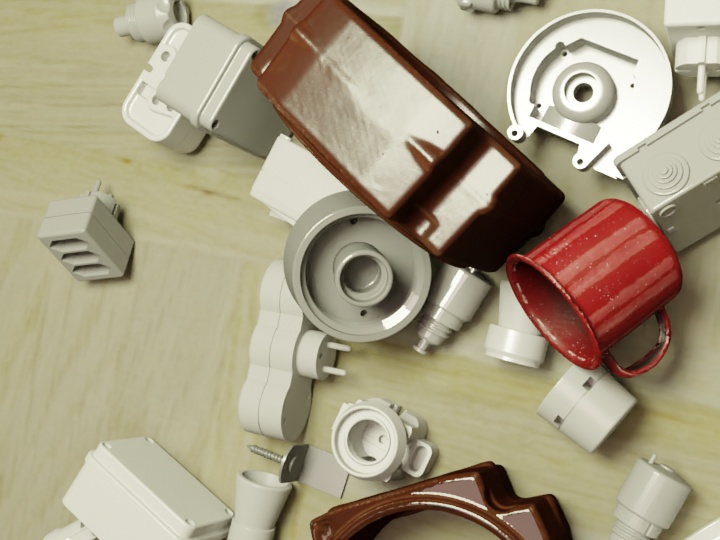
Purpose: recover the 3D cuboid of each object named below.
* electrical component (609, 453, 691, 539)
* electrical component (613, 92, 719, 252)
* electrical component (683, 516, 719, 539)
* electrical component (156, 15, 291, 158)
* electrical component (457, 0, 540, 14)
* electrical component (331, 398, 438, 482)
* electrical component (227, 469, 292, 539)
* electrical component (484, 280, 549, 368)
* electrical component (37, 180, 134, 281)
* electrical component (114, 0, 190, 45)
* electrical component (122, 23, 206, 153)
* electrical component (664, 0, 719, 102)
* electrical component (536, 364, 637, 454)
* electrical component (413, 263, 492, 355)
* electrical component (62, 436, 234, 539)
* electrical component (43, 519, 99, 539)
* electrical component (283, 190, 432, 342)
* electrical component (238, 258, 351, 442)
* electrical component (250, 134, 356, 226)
[{"bbox_3d":[0.193,0.165,0.733,0.040,0.040,0.078,30,95,22],"label":"electrical component"},{"bbox_3d":[0.228,-0.063,0.718,0.100,0.100,0.048,-33,60,14],"label":"electrical component"},{"bbox_3d":[0.240,0.195,0.678,0.108,0.108,0.060,-36,78,13],"label":"electrical component"},{"bbox_3d":[-0.094,-0.140,0.843,0.057,0.113,0.078,34,96,24],"label":"electrical component"},{"bbox_3d":[0.106,-0.215,0.813,0.062,0.048,0.048,16,89,15],"label":"electrical component"},{"bbox_3d":[0.013,0.126,0.798,0.078,0.057,0.058,26,93,22],"label":"electrical component"},{"bbox_3d":[-0.081,0.193,0.836,0.044,0.044,0.065,15,94,22],"label":"electrical component"},{"bbox_3d":[0.117,0.039,0.776,0.045,0.045,0.055,14,89,22],"label":"electrical component"},{"bbox_3d":[-0.227,-0.041,0.912,0.047,0.065,0.076,-6,52,20],"label":"electrical component"},{"bbox_3d":[-0.181,-0.214,0.923,0.062,0.043,0.043,-7,81,22],"label":"electrical component"},{"bbox_3d":[-0.144,-0.148,0.892,0.054,0.059,0.095,36,97,21],"label":"electrical component"},{"bbox_3d":[0.235,-0.154,0.733,0.047,0.083,0.075,3,85,21],"label":"electrical component"},{"bbox_3d":[0.159,0.094,0.748,0.047,0.055,0.055,41,98,17],"label":"electrical component"},{"bbox_3d":[0.065,0.028,0.800,0.040,0.040,0.078,34,96,21],"label":"electrical component"},{"bbox_3d":[-0.166,0.188,0.849,0.113,0.078,0.057,37,100,21],"label":"electrical component"},{"bbox_3d":[-0.232,0.226,0.891,0.046,0.040,0.040,-31,73,8],"label":"electrical component"},{"bbox_3d":[0.000,0.000,0.771,0.108,0.060,0.108,-1,102,-6],"label":"electrical component"},{"bbox_3d":[-0.042,0.064,0.830,0.074,0.052,0.138,9,86,22],"label":"electrical component"},{"bbox_3d":[-0.028,-0.054,0.834,0.096,0.062,0.061,29,94,22],"label":"electrical component"}]
